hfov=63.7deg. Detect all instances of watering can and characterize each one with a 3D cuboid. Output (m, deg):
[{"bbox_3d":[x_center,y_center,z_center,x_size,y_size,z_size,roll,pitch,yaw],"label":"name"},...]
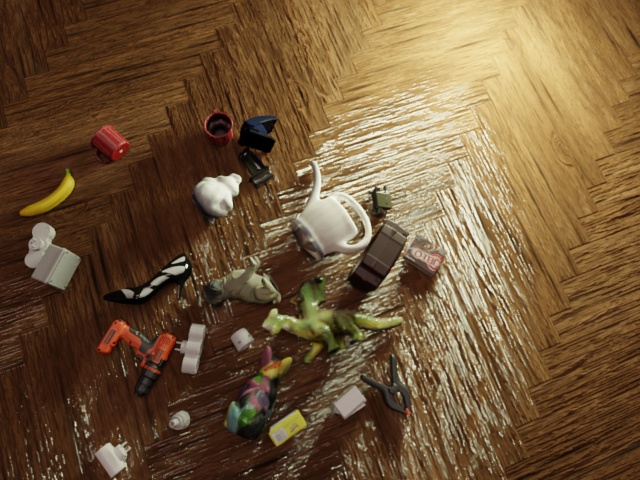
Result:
[{"bbox_3d":[0.005,-0.081,1.608,0.226,0.102,0.352,-33,66,-13],"label":"watering can"}]

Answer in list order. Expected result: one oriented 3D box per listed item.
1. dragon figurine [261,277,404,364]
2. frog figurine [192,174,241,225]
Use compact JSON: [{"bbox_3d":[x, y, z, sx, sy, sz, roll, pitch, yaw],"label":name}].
[{"bbox_3d":[0.025,0.213,1.518,0.413,0.119,0.246,-17,68,-23],"label":"dragon figurine"},{"bbox_3d":[-0.310,-0.145,1.594,0.160,0.120,0.139,-39,60,-2],"label":"frog figurine"}]
